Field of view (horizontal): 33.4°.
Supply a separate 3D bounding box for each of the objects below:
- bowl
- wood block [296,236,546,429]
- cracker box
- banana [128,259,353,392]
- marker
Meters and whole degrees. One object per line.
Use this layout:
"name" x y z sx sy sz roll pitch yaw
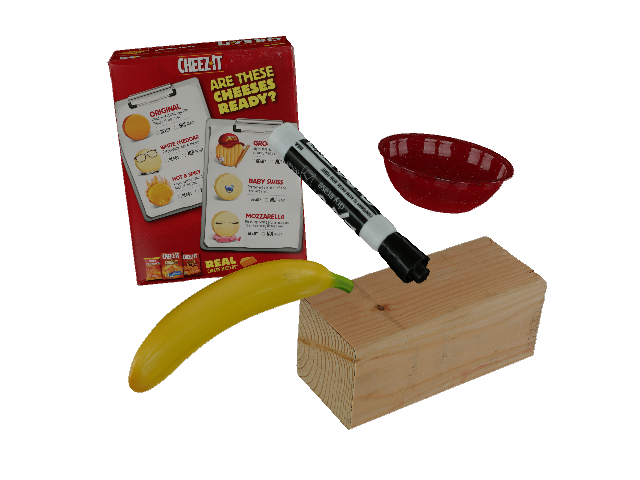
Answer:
"bowl" 0.143 -0.075 1.259 0.162 0.055 0.162 8 24 -4
"wood block" 0.090 0.077 0.957 0.205 0.090 0.091 -16 37 -27
"cracker box" -0.100 -0.074 0.991 0.164 0.214 0.072 -6 20 -5
"banana" -0.072 0.060 0.828 0.198 0.069 0.037 -24 36 5
"marker" 0.016 -0.020 0.582 0.121 0.020 0.020 46 22 23
